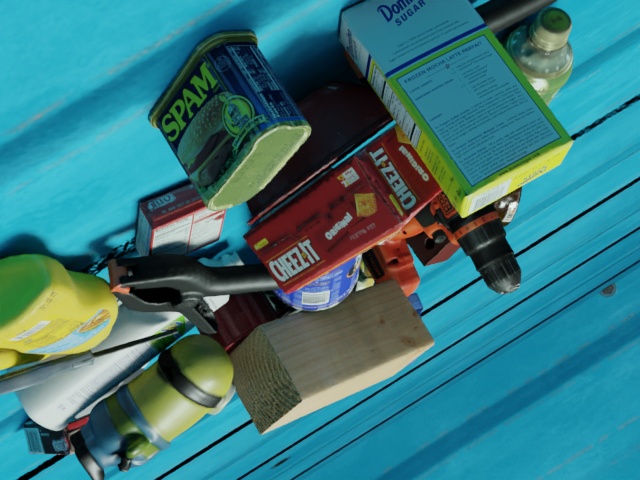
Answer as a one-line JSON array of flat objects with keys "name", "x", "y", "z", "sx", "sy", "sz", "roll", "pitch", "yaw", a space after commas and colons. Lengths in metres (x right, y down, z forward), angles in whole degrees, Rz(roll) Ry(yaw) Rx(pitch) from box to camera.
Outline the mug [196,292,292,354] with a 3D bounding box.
[{"name": "mug", "x": -0.084, "y": 0.074, "z": 1.152, "sx": 0.117, "sy": 0.081, "sz": 0.093, "roll": -29, "pitch": 162, "yaw": -10}]

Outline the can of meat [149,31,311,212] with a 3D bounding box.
[{"name": "can of meat", "x": -0.064, "y": -0.082, "z": 0.756, "sx": 0.057, "sy": 0.084, "sz": 0.102, "roll": -13, "pitch": 155, "yaw": -47}]

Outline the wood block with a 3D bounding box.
[{"name": "wood block", "x": 0.011, "y": 0.121, "z": 1.147, "sx": 0.205, "sy": 0.090, "sz": 0.091, "roll": -17, "pitch": 159, "yaw": -42}]

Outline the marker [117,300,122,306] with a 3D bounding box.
[{"name": "marker", "x": -0.165, "y": 0.032, "z": 0.999, "sx": 0.121, "sy": 0.020, "sz": 0.020, "roll": -38, "pitch": 162, "yaw": 17}]

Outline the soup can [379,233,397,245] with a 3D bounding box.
[{"name": "soup can", "x": 0.074, "y": -0.048, "z": 1.117, "sx": 0.068, "sy": 0.068, "sz": 0.102, "roll": -17, "pitch": 157, "yaw": -41}]

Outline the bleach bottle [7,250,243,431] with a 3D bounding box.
[{"name": "bleach bottle", "x": -0.182, "y": 0.092, "z": 1.067, "sx": 0.250, "sy": 0.068, "sz": 0.102, "roll": -33, "pitch": 165, "yaw": -6}]

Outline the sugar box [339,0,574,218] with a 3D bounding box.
[{"name": "sugar box", "x": 0.098, "y": -0.113, "z": 0.796, "sx": 0.093, "sy": 0.176, "sz": 0.048, "roll": -28, "pitch": 160, "yaw": -13}]

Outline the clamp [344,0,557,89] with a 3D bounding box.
[{"name": "clamp", "x": 0.101, "y": -0.158, "z": 0.914, "sx": 0.209, "sy": 0.036, "sz": 0.165, "roll": -19, "pitch": 160, "yaw": -32}]

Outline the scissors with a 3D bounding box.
[{"name": "scissors", "x": -0.220, "y": 0.110, "z": 0.955, "sx": 0.201, "sy": 0.016, "sz": 0.096, "roll": -15, "pitch": -179, "yaw": -13}]

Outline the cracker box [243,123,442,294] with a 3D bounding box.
[{"name": "cracker box", "x": 0.061, "y": -0.053, "z": 0.901, "sx": 0.213, "sy": 0.072, "sz": 0.164, "roll": -37, "pitch": -178, "yaw": -42}]

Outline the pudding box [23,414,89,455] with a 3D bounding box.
[{"name": "pudding box", "x": -0.270, "y": 0.210, "z": 1.202, "sx": 0.089, "sy": 0.039, "sz": 0.114, "roll": -17, "pitch": -175, "yaw": -39}]

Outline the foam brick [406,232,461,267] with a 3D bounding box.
[{"name": "foam brick", "x": 0.135, "y": -0.016, "z": 1.295, "sx": 0.051, "sy": 0.078, "sz": 0.053, "roll": -11, "pitch": 151, "yaw": -48}]

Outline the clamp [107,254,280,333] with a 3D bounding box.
[{"name": "clamp", "x": -0.123, "y": 0.049, "z": 0.965, "sx": 0.171, "sy": 0.039, "sz": 0.120, "roll": 10, "pitch": 139, "yaw": -36}]

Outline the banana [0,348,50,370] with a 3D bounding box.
[{"name": "banana", "x": -0.305, "y": 0.103, "z": 0.931, "sx": 0.197, "sy": 0.037, "sz": 0.070, "roll": -13, "pitch": 175, "yaw": -43}]

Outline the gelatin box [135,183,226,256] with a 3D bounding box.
[{"name": "gelatin box", "x": -0.122, "y": -0.016, "z": 0.930, "sx": 0.073, "sy": 0.030, "sz": 0.089, "roll": -24, "pitch": 161, "yaw": -21}]

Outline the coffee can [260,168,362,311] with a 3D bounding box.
[{"name": "coffee can", "x": -0.007, "y": 0.001, "z": 1.051, "sx": 0.102, "sy": 0.103, "sz": 0.140, "roll": -29, "pitch": 163, "yaw": -12}]

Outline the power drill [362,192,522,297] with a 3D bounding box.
[{"name": "power drill", "x": 0.125, "y": 0.000, "z": 1.177, "sx": 0.057, "sy": 0.184, "sz": 0.188, "roll": -17, "pitch": 166, "yaw": -39}]

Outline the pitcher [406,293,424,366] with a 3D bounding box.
[{"name": "pitcher", "x": 0.015, "y": 0.132, "z": 1.413, "sx": 0.242, "sy": 0.145, "sz": 0.149, "roll": -16, "pitch": 123, "yaw": -36}]

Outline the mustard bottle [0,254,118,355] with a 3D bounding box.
[{"name": "mustard bottle", "x": -0.226, "y": 0.062, "z": 0.908, "sx": 0.096, "sy": 0.058, "sz": 0.191, "roll": -30, "pitch": 163, "yaw": 7}]

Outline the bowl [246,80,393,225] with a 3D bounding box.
[{"name": "bowl", "x": -0.008, "y": -0.080, "z": 0.863, "sx": 0.162, "sy": 0.055, "sz": 0.162, "roll": -36, "pitch": -178, "yaw": 1}]
